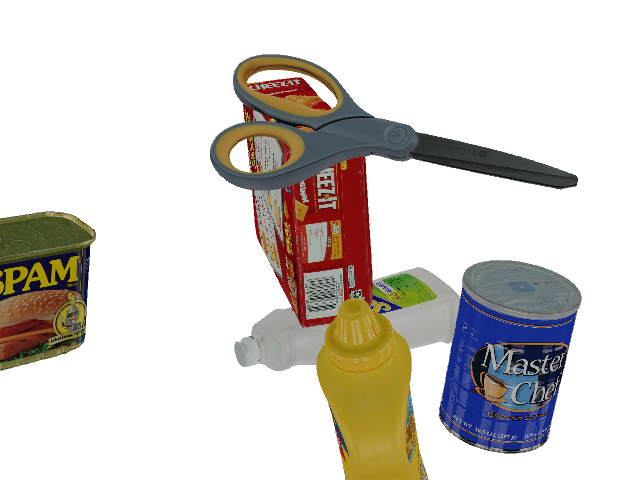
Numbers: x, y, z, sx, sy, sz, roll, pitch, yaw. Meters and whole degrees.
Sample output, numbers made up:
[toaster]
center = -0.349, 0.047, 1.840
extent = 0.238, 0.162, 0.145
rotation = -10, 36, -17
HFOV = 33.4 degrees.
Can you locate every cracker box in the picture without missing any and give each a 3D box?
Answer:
[cracker box]
center = -0.015, -0.043, 0.975
extent = 0.072, 0.164, 0.214
rotation = -9, 24, -11

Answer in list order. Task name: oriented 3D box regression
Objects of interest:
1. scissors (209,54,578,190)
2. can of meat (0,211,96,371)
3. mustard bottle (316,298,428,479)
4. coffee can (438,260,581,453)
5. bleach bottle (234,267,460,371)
[scissors]
center = 0.025, -0.042, 0.572
extent = 0.202, 0.096, 0.016
rotation = 30, -21, 24
[can of meat]
center = -0.202, 0.034, 0.704
extent = 0.101, 0.084, 0.058
rotation = -12, 29, -40
[mustard bottle]
center = 0.034, 0.111, 0.673
extent = 0.058, 0.191, 0.096
rotation = -7, 40, 5
[coffee can]
center = 0.166, 0.102, 0.950
extent = 0.103, 0.140, 0.103
rotation = 6, 24, -3
[bleach bottle]
center = 0.028, 0.098, 1.182
extent = 0.250, 0.068, 0.103
rotation = -14, 32, -26
